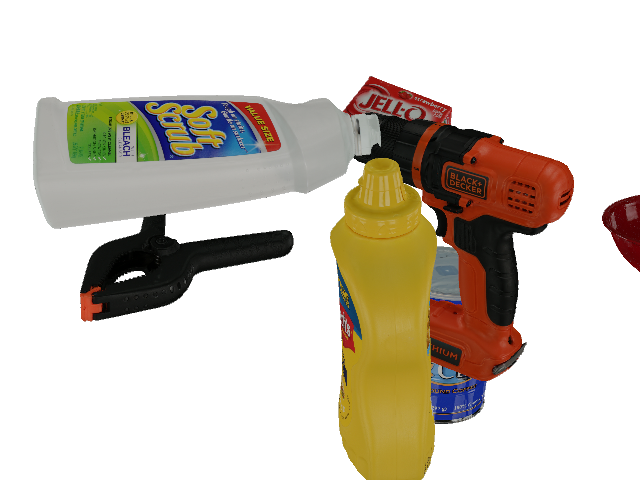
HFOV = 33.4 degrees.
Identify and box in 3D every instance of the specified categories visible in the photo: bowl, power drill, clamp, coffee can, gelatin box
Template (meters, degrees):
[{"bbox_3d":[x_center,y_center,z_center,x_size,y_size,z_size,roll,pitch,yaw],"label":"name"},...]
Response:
[{"bbox_3d":[0.373,0.002,1.102,0.162,0.055,0.162,-3,23,1],"label":"bowl"},{"bbox_3d":[0.094,0.002,0.812,0.185,0.188,0.057,21,36,32],"label":"power drill"},{"bbox_3d":[-0.150,0.010,0.977,0.165,0.036,0.209,26,38,31],"label":"clamp"},{"bbox_3d":[0.115,0.090,1.030,0.103,0.140,0.103,3,25,-1],"label":"coffee can"},{"bbox_3d":[0.065,-0.106,0.982,0.089,0.073,0.030,26,-28,22],"label":"gelatin box"}]

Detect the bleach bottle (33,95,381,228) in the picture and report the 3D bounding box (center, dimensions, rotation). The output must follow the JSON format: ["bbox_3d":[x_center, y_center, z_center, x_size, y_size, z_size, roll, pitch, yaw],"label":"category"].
[{"bbox_3d":[-0.082,-0.071,0.798,0.250,0.102,0.068,-7,-40,-3],"label":"bleach bottle"}]

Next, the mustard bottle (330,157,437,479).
[{"bbox_3d":[0.036,0.040,0.606,0.058,0.192,0.096,-3,34,-1],"label":"mustard bottle"}]
